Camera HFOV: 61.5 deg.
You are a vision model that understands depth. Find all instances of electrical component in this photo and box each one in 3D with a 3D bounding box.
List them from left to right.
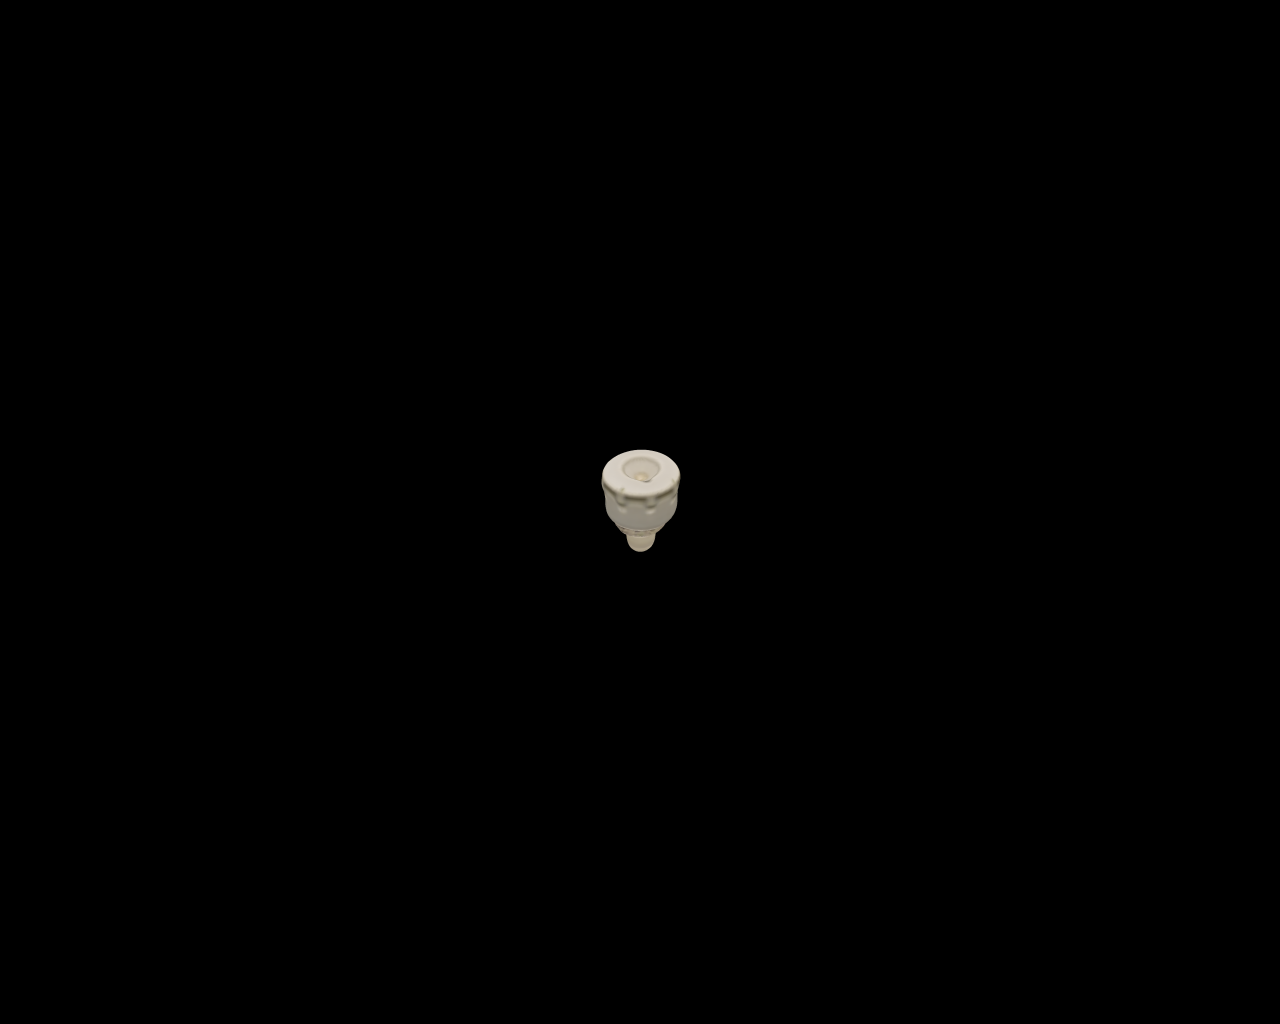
[{"bbox_3d":[0.001,-0.003,0.650,0.048,0.062,0.048,0,38,0],"label":"electrical component"}]
